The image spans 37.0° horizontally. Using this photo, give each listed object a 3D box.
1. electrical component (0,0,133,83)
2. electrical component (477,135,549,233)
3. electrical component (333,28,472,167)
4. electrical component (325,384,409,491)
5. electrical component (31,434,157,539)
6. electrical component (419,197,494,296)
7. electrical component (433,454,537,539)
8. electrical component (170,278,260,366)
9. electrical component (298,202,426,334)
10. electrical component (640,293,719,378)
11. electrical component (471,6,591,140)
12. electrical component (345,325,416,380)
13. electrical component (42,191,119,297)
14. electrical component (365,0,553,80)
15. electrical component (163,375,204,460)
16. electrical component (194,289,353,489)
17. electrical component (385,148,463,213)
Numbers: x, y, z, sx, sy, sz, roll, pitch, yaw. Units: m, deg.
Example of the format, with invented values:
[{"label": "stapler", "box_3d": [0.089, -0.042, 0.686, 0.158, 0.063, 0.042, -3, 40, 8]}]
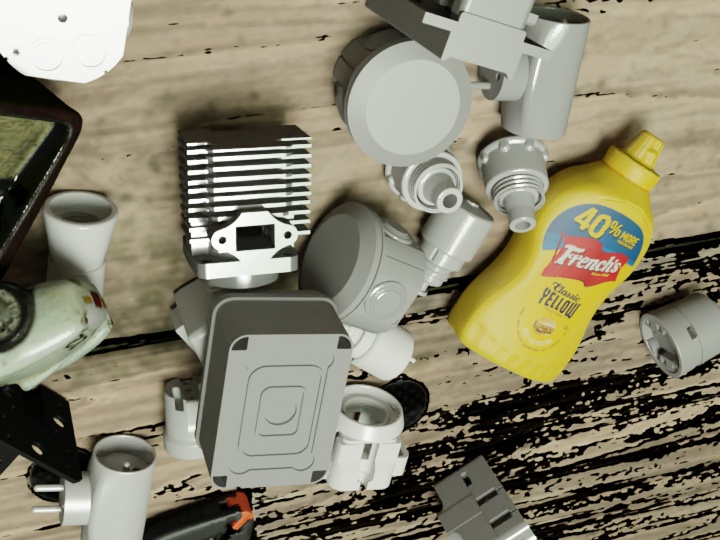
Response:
[{"label": "electrical component", "box_3d": [-0.162, -0.142, 0.578, 0.080, 0.051, 0.080, -9, 121, -16]}, {"label": "electrical component", "box_3d": [0.105, -0.055, 0.716, 0.048, 0.062, 0.048, -2, 148, -1]}, {"label": "electrical component", "box_3d": [0.024, -0.109, 0.666, 0.080, 0.051, 0.080, -9, 121, -16]}, {"label": "electrical component", "box_3d": [0.000, 0.121, 0.785, 0.078, 0.058, 0.057, 2, 120, -21]}, {"label": "electrical component", "box_3d": [-0.186, 0.157, 0.745, 0.079, 0.043, 0.077, 3, 118, -22]}, {"label": "electrical component", "box_3d": [0.060, -0.017, 0.738, 0.040, 0.040, 0.078, 20, 110, -29]}, {"label": "electrical component", "box_3d": [0.098, 0.200, 0.846, 0.056, 0.089, 0.050, -33, 124, 0]}, {"label": "electrical component", "box_3d": [-0.083, 0.042, 0.706, 0.061, 0.061, 0.096, -30, 124, -2]}, {"label": "electrical component", "box_3d": [0.000, 0.000, 0.703, 0.051, 0.080, 0.080, 21, 109, -35]}, {"label": "electrical component", "box_3d": [0.255, 0.049, 0.841, 0.047, 0.055, 0.055, -24, 124, -10]}, {"label": "electrical component", "box_3d": [0.103, -0.127, 0.690, 0.079, 0.043, 0.077, -2, 119, -19]}, {"label": "electrical component", "box_3d": [0.002, 0.047, 0.753, 0.078, 0.040, 0.040, 31, 104, -31]}, {"label": "electrical component", "box_3d": [-0.173, -0.010, 0.657, 0.044, 0.044, 0.065, 0, 123, -21]}, {"label": "electrical component", "box_3d": [0.052, -0.159, 0.606, 0.079, 0.121, 0.063, 11, 111, -25]}, {"label": "electrical component", "box_3d": [-0.117, 0.101, 0.742, 0.040, 0.040, 0.046, -7, 114, -16]}, {"label": "electrical component", "box_3d": [-0.055, 0.071, 0.659, 0.078, 0.057, 0.113, 1, 118, -21]}, {"label": "electrical component", "box_3d": [0.047, -0.057, 0.697, 0.048, 0.062, 0.048, -9, 121, -16]}]
